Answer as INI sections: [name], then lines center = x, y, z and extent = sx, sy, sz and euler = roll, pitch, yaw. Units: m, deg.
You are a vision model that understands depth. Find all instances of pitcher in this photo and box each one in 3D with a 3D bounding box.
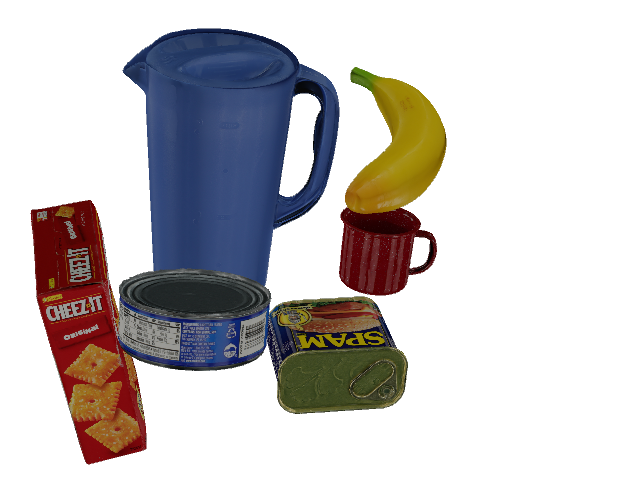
[pitcher]
center = -0.084, -0.058, 0.966
extent = 0.149, 0.243, 0.144
euler = 31, 39, 34

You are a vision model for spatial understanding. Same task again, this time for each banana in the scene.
[banana]
center = 0.052, -0.066, 0.731
extent = 0.069, 0.037, 0.197
euler = 3, 31, 1

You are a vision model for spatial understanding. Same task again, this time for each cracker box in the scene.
[cracker box]
center = -0.235, 0.091, 1.084
extent = 0.072, 0.214, 0.164
euler = -12, 33, -10

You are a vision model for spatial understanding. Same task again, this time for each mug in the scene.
[mug]
center = 0.077, 0.012, 1.244
extent = 0.117, 0.081, 0.093
euler = 3, 25, -7

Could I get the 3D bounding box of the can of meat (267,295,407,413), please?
[can of meat]
center = 0.010, 0.089, 0.854
extent = 0.102, 0.057, 0.084
euler = -2, 28, -11

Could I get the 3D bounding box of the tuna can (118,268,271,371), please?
[tuna can]
center = -0.072, 0.044, 0.606
extent = 0.086, 0.034, 0.086
euler = 5, 14, -1
